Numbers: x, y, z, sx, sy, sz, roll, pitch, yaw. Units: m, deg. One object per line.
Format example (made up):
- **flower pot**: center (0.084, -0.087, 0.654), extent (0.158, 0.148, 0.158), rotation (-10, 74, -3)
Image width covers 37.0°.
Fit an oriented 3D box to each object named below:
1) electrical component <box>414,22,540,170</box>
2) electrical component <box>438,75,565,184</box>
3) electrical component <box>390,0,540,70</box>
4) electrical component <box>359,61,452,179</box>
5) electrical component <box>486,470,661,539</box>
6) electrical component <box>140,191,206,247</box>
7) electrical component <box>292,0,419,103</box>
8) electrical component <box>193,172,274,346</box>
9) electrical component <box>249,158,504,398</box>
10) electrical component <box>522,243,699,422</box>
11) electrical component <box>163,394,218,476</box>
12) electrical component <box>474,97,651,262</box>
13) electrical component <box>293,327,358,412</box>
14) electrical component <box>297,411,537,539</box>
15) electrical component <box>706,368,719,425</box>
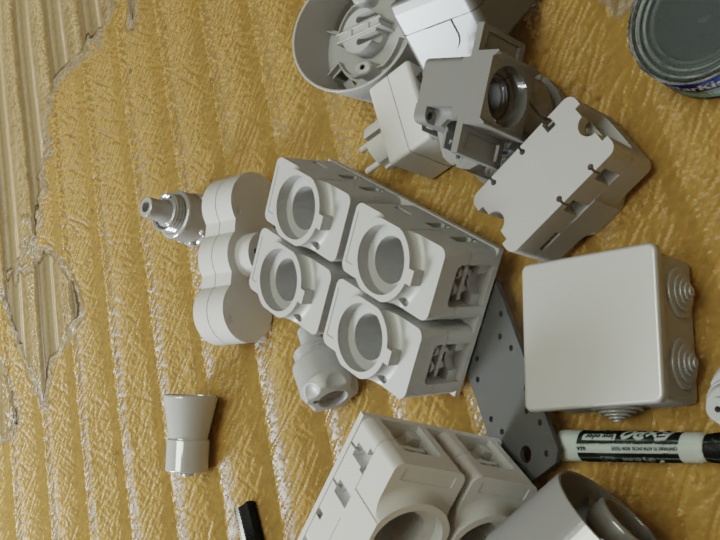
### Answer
- **electrical component**: center (0.070, -0.106, 0.663), extent (0.064, 0.042, 0.081), rotation (10, 85, 46)
- **electrical component**: center (0.092, -0.095, 0.706), extent (0.080, 0.051, 0.080), rotation (-13, 71, 41)
- **electrical component**: center (0.072, -0.186, 0.721), extent (0.062, 0.061, 0.096), rotation (-11, 30, 42)
- **electrical component**: center (0.029, -0.097, 0.769), extent (0.077, 0.047, 0.065), rotation (-33, 59, 34)
- **electrical component**: center (0.125, 0.157, 0.580), extent (0.064, 0.099, 0.099), rotation (-51, 50, 14)
- **electrical component**: center (-0.159, -0.048, 0.926), extent (0.048, 0.062, 0.048), rotation (-13, 71, 41)
- **electrical component**: center (0.007, -0.173, 0.797), extent (0.099, 0.064, 0.099), rotation (-13, 71, 41)
- **electrical component**: center (-0.087, -0.011, 0.854), extent (0.074, 0.052, 0.138), rotation (-8, 73, 42)
- **electrical component**: center (0.000, 0.000, 0.746), extent (0.186, 0.060, 0.105), rotation (32, 114, 45)
- **electrical component**: center (0.145, 0.038, 0.623), extent (0.100, 0.048, 0.099), rotation (-11, 72, 41)
- **electrical component**: center (-0.140, 0.134, 0.877), extent (0.044, 0.044, 0.065), rotation (-3, 82, 43)
- **electrical component**: center (0.125, -0.052, 0.658), extent (0.089, 0.056, 0.050), rotation (-48, 54, 24)
- **electrical component**: center (-0.029, 0.068, 0.785), extent (0.043, 0.043, 0.062), rotation (-42, 52, 28)
- **electrical component**: center (0.017, 0.188, 0.650), extent (0.186, 0.105, 0.060), rotation (-65, 32, 16)
- **electrical component**: center (0.198, 0.065, 0.550), extent (0.040, 0.078, 0.040), rotation (4, 97, 40)
